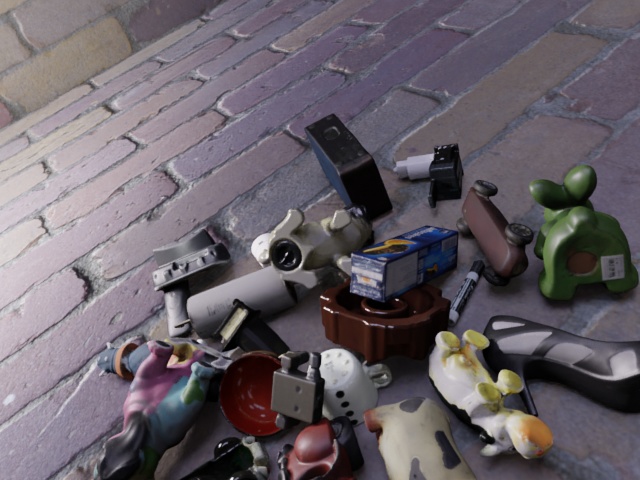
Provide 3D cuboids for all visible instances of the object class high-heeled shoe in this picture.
[{"bbox_3d":[0.319,0.121,0.626,0.249,0.086,0.145,-19,40,16],"label":"high-heeled shoe"}]

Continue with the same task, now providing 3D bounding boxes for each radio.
[{"bbox_3d":[0.050,-0.143,1.034,0.073,0.131,0.230,-29,39,-2],"label":"radio"}]

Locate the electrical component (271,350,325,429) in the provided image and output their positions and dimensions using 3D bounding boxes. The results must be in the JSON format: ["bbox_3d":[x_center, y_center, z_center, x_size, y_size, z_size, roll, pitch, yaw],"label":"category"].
[{"bbox_3d":[-0.028,0.184,0.667,0.078,0.102,0.045,1,3,27],"label":"electrical component"}]

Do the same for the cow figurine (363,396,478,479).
[{"bbox_3d":[0.130,0.257,0.577,0.127,0.085,0.195,-25,37,8],"label":"cow figurine"}]

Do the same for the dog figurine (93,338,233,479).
[{"bbox_3d":[-0.221,0.251,0.745,0.109,0.191,0.219,25,85,11],"label":"dog figurine"}]

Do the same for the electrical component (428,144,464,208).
[{"bbox_3d":[0.222,-0.108,0.951,0.048,0.074,0.119,-5,39,24],"label":"electrical component"}]

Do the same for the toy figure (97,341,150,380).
[{"bbox_3d":[-0.300,0.200,0.880,0.155,0.057,0.064,-7,36,27],"label":"toy figure"}]

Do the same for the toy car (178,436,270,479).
[{"bbox_3d":[-0.153,0.320,0.668,0.202,0.056,0.074,-31,32,-9],"label":"toy car"}]

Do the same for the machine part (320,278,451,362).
[{"bbox_3d":[0.089,0.102,0.742,0.179,0.056,0.179,0,18,0],"label":"machine part"}]

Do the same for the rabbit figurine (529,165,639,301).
[{"bbox_3d":[0.344,-0.019,0.748,0.121,0.159,0.170,-19,22,22],"label":"rabbit figurine"}]

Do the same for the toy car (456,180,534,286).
[{"bbox_3d":[0.260,-0.015,0.807,0.053,0.089,0.202,8,31,-9],"label":"toy car"}]

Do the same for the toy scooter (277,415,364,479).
[{"bbox_3d":[-0.011,0.270,0.599,0.135,0.075,0.184,-20,13,-3],"label":"toy scooter"}]

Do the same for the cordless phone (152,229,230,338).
[{"bbox_3d":[-0.229,0.084,0.975,0.147,0.088,0.184,-22,50,2],"label":"cordless phone"}]

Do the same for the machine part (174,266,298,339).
[{"bbox_3d":[-0.127,0.100,0.888,0.243,0.079,0.079,-20,39,3],"label":"machine part"}]

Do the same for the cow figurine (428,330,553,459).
[{"bbox_3d":[0.187,0.191,0.621,0.068,0.098,0.167,-3,39,-26],"label":"cow figurine"}]

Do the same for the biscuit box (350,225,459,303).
[{"bbox_3d":[0.129,0.029,0.783,0.063,0.059,0.202,13,21,40],"label":"biscuit box"}]

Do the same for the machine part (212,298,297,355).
[{"bbox_3d":[-0.098,0.153,0.813,0.139,0.039,0.084,30,80,26],"label":"machine part"}]

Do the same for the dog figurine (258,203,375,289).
[{"bbox_3d":[0.000,0.001,0.888,0.172,0.121,0.190,1,8,9],"label":"dog figurine"}]
